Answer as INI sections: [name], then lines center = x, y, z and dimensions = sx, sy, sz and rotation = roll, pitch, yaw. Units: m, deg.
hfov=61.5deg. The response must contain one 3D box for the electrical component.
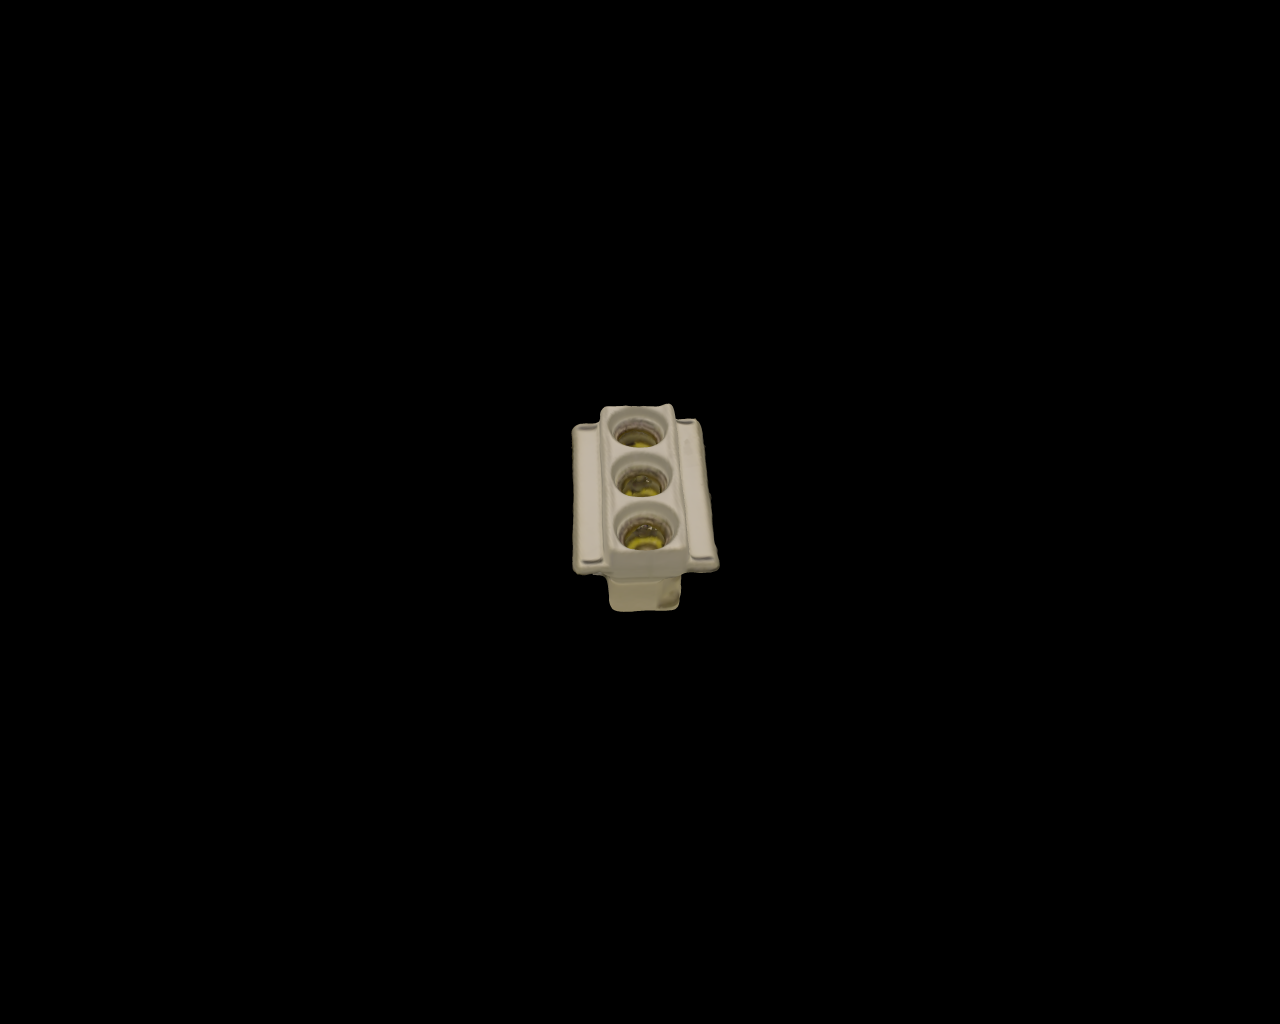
[electrical component]
center = 0.001, -0.003, 0.650
dimensions = 0.079, 0.121, 0.063
rotation = -2, -43, -2
